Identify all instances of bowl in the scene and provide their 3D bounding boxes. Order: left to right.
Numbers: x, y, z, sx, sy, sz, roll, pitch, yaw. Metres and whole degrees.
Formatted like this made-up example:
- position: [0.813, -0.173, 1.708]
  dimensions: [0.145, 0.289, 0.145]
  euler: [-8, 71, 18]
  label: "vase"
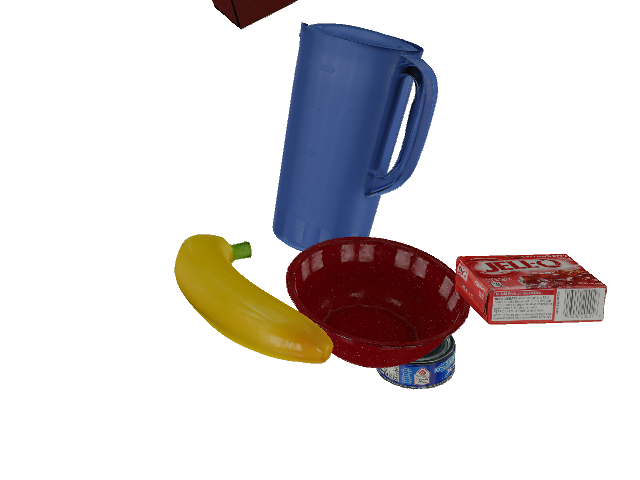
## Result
- position: [0.047, 0.062, 0.936]
  dimensions: [0.162, 0.055, 0.162]
  euler: [6, 32, -4]
  label: "bowl"

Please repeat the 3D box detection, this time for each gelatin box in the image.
- position: [0.149, 0.033, 0.768]
  dimensions: [0.089, 0.030, 0.073]
  euler: [-1, 17, -10]
  label: "gelatin box"

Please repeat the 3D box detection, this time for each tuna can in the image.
- position: [0.103, 0.122, 1.150]
  dimensions: [0.086, 0.034, 0.086]
  euler: [0, 29, 0]
  label: "tuna can"

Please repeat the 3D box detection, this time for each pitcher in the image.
- position: [0.029, -0.106, 1.153]
  dimensions: [0.145, 0.243, 0.149]
  euler: [10, 17, -7]
  label: "pitcher"

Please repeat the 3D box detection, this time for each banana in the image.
- position: [-0.054, 0.030, 0.687]
  dimensions: [0.069, 0.037, 0.198]
  euler: [-7, 22, -17]
  label: "banana"

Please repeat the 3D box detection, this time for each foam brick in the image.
- position: [-0.057, -0.233, 0.943]
  dimensions: [0.078, 0.051, 0.053]
  euler: [-31, 47, -15]
  label: "foam brick"
